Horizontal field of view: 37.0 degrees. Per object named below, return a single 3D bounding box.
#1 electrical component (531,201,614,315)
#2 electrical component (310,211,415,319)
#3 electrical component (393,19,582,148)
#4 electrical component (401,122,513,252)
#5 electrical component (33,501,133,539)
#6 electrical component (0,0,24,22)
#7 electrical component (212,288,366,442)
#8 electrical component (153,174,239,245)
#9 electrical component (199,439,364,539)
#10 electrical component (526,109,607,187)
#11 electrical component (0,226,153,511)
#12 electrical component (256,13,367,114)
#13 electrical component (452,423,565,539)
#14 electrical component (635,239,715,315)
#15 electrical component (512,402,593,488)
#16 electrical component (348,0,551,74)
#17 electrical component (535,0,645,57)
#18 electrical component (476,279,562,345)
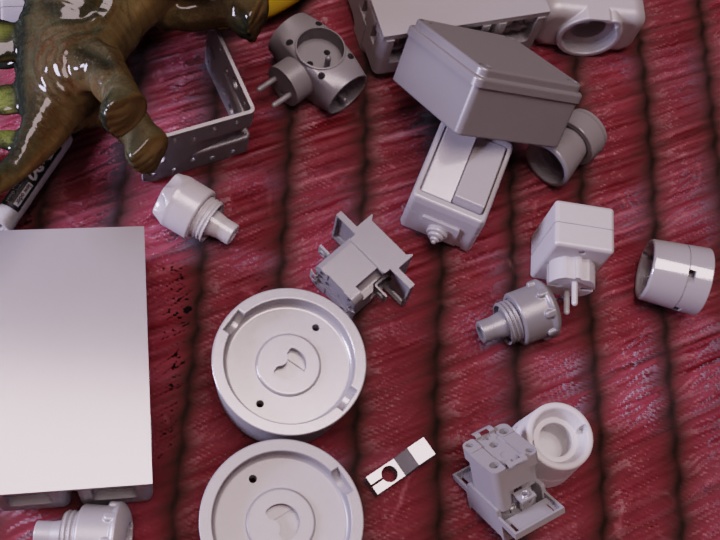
[{"bbox_3d":[0.165,-0.004,0.841,0.047,0.065,0.076,8,65,-6],"label":"electrical component"},{"bbox_3d":[0.000,0.000,0.826,0.064,0.042,0.081,-41,78,-19],"label":"electrical component"},{"bbox_3d":[0.101,-0.149,0.860,0.109,0.056,0.108,2,31,-33],"label":"electrical component"},{"bbox_3d":[0.076,-0.065,0.856,0.062,0.061,0.096,23,65,1],"label":"electrical component"},{"bbox_3d":[-0.185,0.177,0.716,0.062,0.048,0.048,3,66,-1],"label":"electrical component"},{"bbox_3d":[-0.250,-0.181,0.860,0.066,0.047,0.076,-5,67,-11],"label":"electrical component"},{"bbox_3d":[-0.053,0.074,0.773,0.108,0.060,0.108,4,66,-8],"label":"electrical component"},{"bbox_3d":[-0.123,-0.042,0.823,0.062,0.043,0.043,31,65,3],"label":"electrical component"},{"bbox_3d":[-0.055,0.174,0.728,0.108,0.060,0.108,4,66,-8],"label":"electrical component"},{"bbox_3d":[0.173,-0.103,0.899,0.055,0.045,0.045,-40,78,-23],"label":"electrical component"},{"bbox_3d":[-0.201,0.068,0.751,0.105,0.060,0.186,-2,67,-10],"label":"electrical component"},{"bbox_3d":[-0.048,-0.162,0.887,0.079,0.044,0.077,-38,77,-22],"label":"electrical component"},{"bbox_3d":[0.102,0.147,0.758,0.042,0.063,0.081,-25,31,-19],"label":"electrical component"},{"bbox_3d":[0.250,0.004,0.859,0.047,0.055,0.055,13,65,0],"label":"electrical component"},{"bbox_3d":[0.140,0.127,0.789,0.055,0.047,0.055,4,66,-8],"label":"electrical component"},{"bbox_3d":[0.073,-0.229,0.928,0.150,0.061,0.089,-12,69,-14],"label":"electrical component"},{"bbox_3d":[0.201,-0.230,0.954,0.095,0.053,0.059,3,66,-8],"label":"electrical component"},{"bbox_3d":[0.121,0.038,0.828,0.062,0.048,0.048,-20,71,-10],"label":"electrical component"}]
